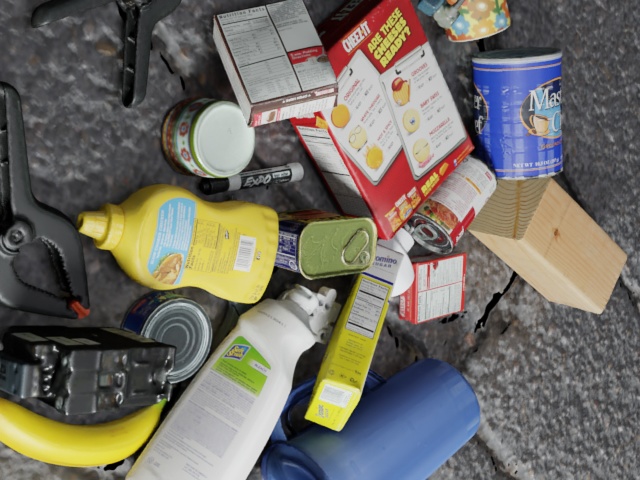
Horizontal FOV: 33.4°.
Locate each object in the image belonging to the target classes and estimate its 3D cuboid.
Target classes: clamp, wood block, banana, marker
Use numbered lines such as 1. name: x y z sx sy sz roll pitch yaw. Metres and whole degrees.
1. clamp: -0.161 -0.204 0.938 0.171 0.039 0.120 -52 128 -21
2. wood block: 0.288 0.003 1.336 0.205 0.090 0.091 37 76 -39
3. banana: -0.221 0.172 0.969 0.197 0.037 0.069 5 74 -43
4. clamp: -0.257 -0.016 0.894 0.164 0.036 0.209 -52 125 -15
5. marker: -0.068 -0.061 1.062 0.120 0.020 0.020 -12 107 -39

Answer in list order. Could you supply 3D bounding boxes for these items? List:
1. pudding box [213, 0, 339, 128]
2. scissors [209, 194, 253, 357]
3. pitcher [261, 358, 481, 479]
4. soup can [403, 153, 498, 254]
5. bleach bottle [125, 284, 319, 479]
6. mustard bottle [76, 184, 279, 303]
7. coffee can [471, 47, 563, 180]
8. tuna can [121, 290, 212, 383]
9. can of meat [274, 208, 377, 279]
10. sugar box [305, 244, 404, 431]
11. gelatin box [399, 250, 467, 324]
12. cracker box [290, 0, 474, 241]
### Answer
1. pudding box: -0.042 -0.167 0.992 0.090 0.113 0.039 -16 153 -13
2. scissors: -0.069 0.057 1.088 0.096 0.016 0.202 6 95 -42
3. pitcher: 0.059 0.217 1.166 0.242 0.145 0.149 -28 136 -37
4. soup can: 0.149 -0.044 1.220 0.102 0.069 0.068 -52 127 -21
5. bleach bottle: -0.075 0.154 1.027 0.250 0.103 0.068 -55 160 -17
6. mustard bottle: -0.133 -0.001 0.985 0.191 0.058 0.096 11 93 -35
7. coffee can: 0.231 -0.149 1.246 0.102 0.103 0.140 -17 110 -38
8. tuna can: -0.146 0.093 1.017 0.085 0.034 0.086 -10 106 -39
9. can of meat: -0.007 0.001 1.084 0.101 0.084 0.057 -6 103 -40
10. sugar box: 0.036 0.098 1.102 0.048 0.093 0.176 19 54 -2
11. gelatin box: 0.132 0.053 1.251 0.089 0.030 0.073 -11 107 -40
12. cracker box: 0.058 -0.133 1.122 0.164 0.072 0.213 -46 124 -25
